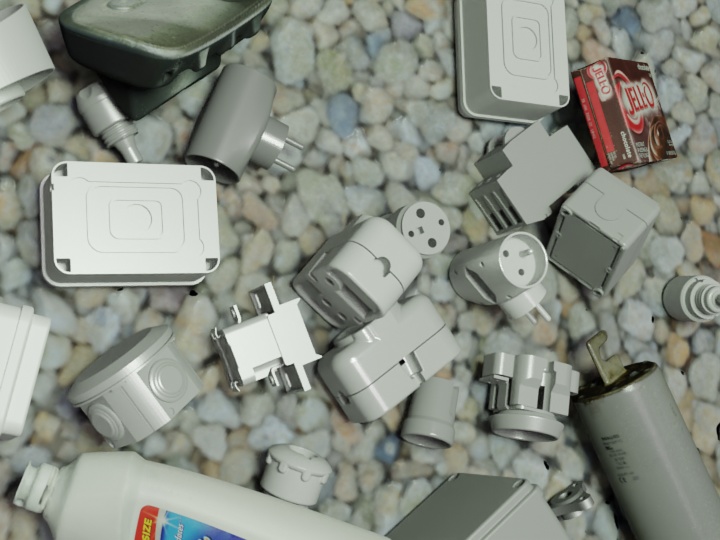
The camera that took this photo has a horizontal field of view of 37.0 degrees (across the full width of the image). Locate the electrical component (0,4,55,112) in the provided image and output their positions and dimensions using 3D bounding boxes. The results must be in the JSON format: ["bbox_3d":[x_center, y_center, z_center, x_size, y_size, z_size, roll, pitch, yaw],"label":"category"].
[{"bbox_3d":[-0.250,-0.131,0.693,0.099,0.099,0.064,-34,102,-25],"label":"electrical component"}]

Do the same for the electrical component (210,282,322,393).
[{"bbox_3d":[-0.069,0.054,0.769,0.064,0.042,0.081,-21,89,-22],"label":"electrical component"}]

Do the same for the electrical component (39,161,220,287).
[{"bbox_3d":[-0.158,-0.030,0.735,0.113,0.057,0.078,0,81,-24],"label":"electrical component"}]

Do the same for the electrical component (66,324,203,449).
[{"bbox_3d":[-0.148,0.076,0.710,0.080,0.080,0.051,-39,103,-25],"label":"electrical component"}]

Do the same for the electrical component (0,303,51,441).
[{"bbox_3d":[-0.230,0.062,0.656,0.057,0.113,0.078,16,75,-18],"label":"electrical component"}]

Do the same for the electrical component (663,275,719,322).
[{"bbox_3d":[0.292,0.025,0.919,0.040,0.078,0.040,0,89,-13],"label":"electrical component"}]

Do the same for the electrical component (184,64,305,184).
[{"bbox_3d":[-0.079,-0.099,0.790,0.079,0.044,0.077,26,71,-18],"label":"electrical component"}]

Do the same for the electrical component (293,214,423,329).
[{"bbox_3d":[0.000,0.000,0.779,0.054,0.095,0.059,44,66,-11],"label":"electrical component"}]

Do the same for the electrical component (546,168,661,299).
[{"bbox_3d":[0.197,-0.028,0.878,0.062,0.096,0.061,38,65,18],"label":"electrical component"}]

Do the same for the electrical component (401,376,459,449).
[{"bbox_3d":[0.055,0.108,0.816,0.040,0.040,0.046,21,67,-19],"label":"electrical component"}]

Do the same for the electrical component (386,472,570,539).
[{"bbox_3d":[0.074,0.201,0.770,0.109,0.109,0.056,-37,99,-25],"label":"electrical component"}]

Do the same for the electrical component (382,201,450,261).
[{"bbox_3d":[0.038,-0.027,0.823,0.045,0.055,0.045,4,79,-23],"label":"electrical component"}]

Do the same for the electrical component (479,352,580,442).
[{"bbox_3d":[0.132,0.101,0.842,0.078,0.058,0.057,15,72,-21],"label":"electrical component"}]

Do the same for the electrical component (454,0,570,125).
[{"bbox_3d":[0.123,-0.181,0.888,0.078,0.057,0.113,3,79,-24],"label":"electrical component"}]

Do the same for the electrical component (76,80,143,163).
[{"bbox_3d":[-0.172,-0.102,0.755,0.035,0.035,0.061,-31,96,-25],"label":"electrical component"}]

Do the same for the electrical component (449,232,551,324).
[{"bbox_3d":[0.119,0.012,0.840,0.079,0.077,0.043,49,66,-9],"label":"electrical component"}]

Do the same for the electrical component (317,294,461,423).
[{"bbox_3d":[0.019,0.062,0.800,0.095,0.054,0.059,-36,96,-25],"label":"electrical component"}]

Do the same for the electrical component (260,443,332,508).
[{"bbox_3d":[-0.050,0.157,0.759,0.048,0.048,0.062,19,92,-20],"label":"electrical component"}]
